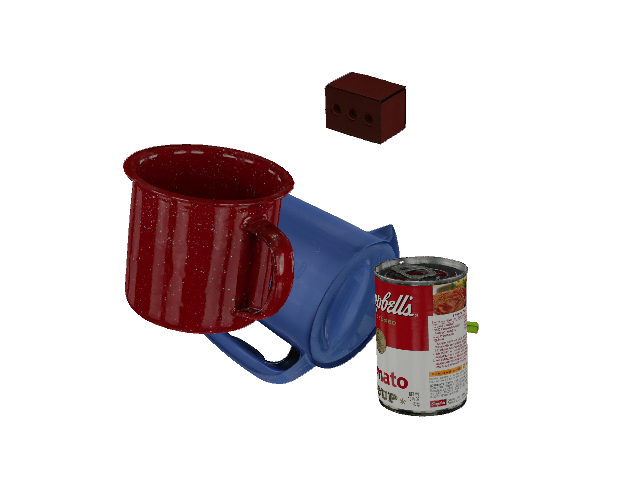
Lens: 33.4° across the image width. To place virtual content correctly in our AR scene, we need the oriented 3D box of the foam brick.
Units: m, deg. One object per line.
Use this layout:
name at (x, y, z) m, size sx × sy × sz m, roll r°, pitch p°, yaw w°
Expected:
foam brick at (0.050, -0.147, 1.180) m, size 0.078 × 0.053 × 0.051 m, roll 20°, pitch 38°, yaw 33°

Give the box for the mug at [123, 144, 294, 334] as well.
mug at (-0.057, 0.004, 0.588) m, size 0.117 × 0.081 × 0.093 m, roll 26°, pitch 28°, yaw 37°

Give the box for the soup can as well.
soup can at (0.074, 0.069, 0.781) m, size 0.068 × 0.102 × 0.068 m, roll -2°, pitch 14°, yaw 0°

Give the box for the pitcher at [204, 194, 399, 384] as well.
pitcher at (-0.058, 0.019, 1.031) m, size 0.243 × 0.145 × 0.148 m, roll 29°, pitch 31°, yaw 30°

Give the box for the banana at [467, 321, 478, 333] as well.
banana at (0.086, 0.066, 1.176) m, size 0.069 × 0.037 × 0.198 m, roll 4°, pitch 20°, yaw -36°
